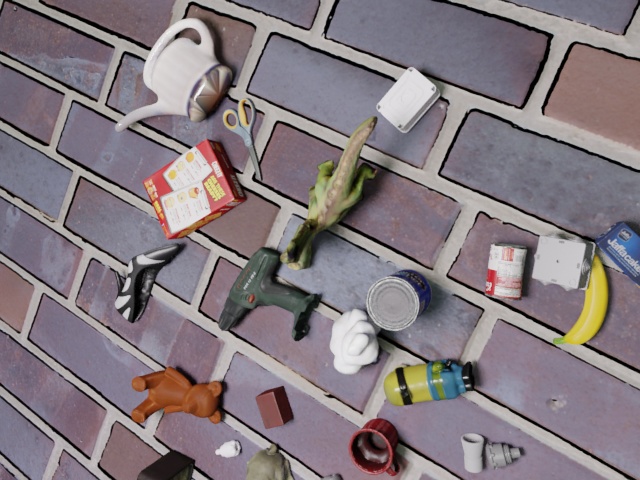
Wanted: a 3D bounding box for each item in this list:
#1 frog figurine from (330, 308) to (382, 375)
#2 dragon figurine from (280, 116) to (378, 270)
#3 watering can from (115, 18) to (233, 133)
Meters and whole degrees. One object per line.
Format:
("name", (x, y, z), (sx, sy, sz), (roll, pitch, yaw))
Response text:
("frog figurine", (0.067, 0.213, 1.057), (0.123, 0.160, 0.136), (25, 100, 20))
("dragon figurine", (0.003, -0.051, 1.015), (0.122, 0.402, 0.247), (27, 62, 3))
("watering can", (-0.351, -0.363, 1.251), (0.226, 0.104, 0.345), (38, 103, 16))
